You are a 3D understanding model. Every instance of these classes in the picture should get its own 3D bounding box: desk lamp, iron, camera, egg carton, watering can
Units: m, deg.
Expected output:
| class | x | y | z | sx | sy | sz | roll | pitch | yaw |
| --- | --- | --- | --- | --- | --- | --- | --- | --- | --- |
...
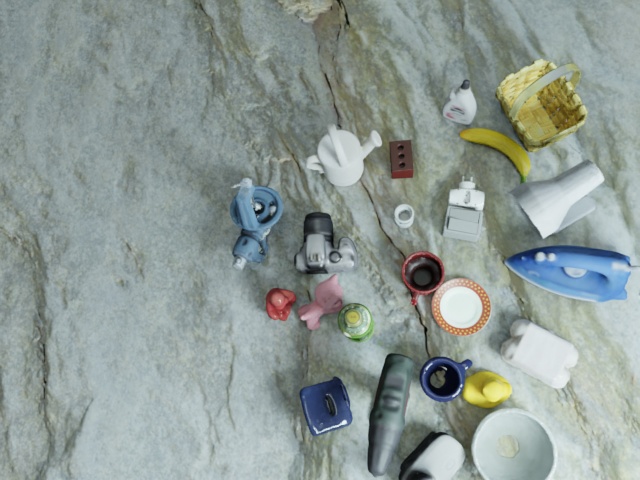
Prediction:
| class | x | y | z | sx | sy | sz | roll | pitch | yaw |
| --- | --- | --- | --- | --- | --- | --- | --- | --- | --- |
| desk lamp | 0.499 | -0.086 | 1.215 | 0.203 | 0.214 | 0.118 | -31 | 74 | -1 |
| iron | 0.532 | 0.055 | 1.214 | 0.258 | 0.141 | 0.119 | 8 | 77 | 9 |
| camera | 0.012 | 0.005 | 1.311 | 0.143 | 0.101 | 0.137 | -3 | 76 | 6 |
| egg carton | 0.464 | 0.239 | 1.214 | 0.150 | 0.069 | 0.107 | 27 | 81 | 13 |
| watering can | 0.051 | -0.205 | 1.310 | 0.173 | 0.194 | 0.101 | -38 | 75 | -3 |

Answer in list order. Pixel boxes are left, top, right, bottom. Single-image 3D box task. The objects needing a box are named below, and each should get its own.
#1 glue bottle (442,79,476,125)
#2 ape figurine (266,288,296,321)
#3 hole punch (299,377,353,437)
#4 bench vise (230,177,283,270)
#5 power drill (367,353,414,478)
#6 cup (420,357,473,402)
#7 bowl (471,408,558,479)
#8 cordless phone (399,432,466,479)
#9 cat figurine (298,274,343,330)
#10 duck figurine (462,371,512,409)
| class | x | y | z | sx | sy | sz | roll | pitch | yaw |
| --- | --- | --- | --- | --- | --- | --- | --- | --- | --- |
| glue bottle | 0.325 | -0.323 | 1.316 | 0.078 | 0.173 | 0.037 | 19 | 79 | 12 |
| ape figurine | -0.093 | 0.139 | 1.296 | 0.078 | 0.092 | 0.076 | -30 | 74 | -1 |
| hole punch | 0.015 | 0.356 | 1.230 | 0.101 | 0.091 | 0.108 | -19 | 75 | 2 |
| bench vise | -0.146 | -0.042 | 1.281 | 0.121 | 0.220 | 0.207 | -3 | 76 | 7 |
| power drill | 0.140 | 0.347 | 1.155 | 0.075 | 0.208 | 0.230 | 11 | 78 | 10 |
| cup | 0.266 | 0.288 | 1.213 | 0.118 | 0.095 | 0.091 | -32 | 74 | -1 |
| bowl | 0.392 | 0.429 | 1.174 | 0.167 | 0.075 | 0.167 | -2 | 76 | 7 |
| cordless phone | 0.224 | 0.455 | 1.131 | 0.094 | 0.185 | 0.148 | 39 | 84 | 14 |
| cat figurine | 0.005 | 0.137 | 1.271 | 0.128 | 0.118 | 0.067 | -40 | 75 | -4 |
| duck figurine | 0.352 | 0.314 | 1.201 | 0.104 | 0.086 | 0.077 | -4 | 76 | 6 |
